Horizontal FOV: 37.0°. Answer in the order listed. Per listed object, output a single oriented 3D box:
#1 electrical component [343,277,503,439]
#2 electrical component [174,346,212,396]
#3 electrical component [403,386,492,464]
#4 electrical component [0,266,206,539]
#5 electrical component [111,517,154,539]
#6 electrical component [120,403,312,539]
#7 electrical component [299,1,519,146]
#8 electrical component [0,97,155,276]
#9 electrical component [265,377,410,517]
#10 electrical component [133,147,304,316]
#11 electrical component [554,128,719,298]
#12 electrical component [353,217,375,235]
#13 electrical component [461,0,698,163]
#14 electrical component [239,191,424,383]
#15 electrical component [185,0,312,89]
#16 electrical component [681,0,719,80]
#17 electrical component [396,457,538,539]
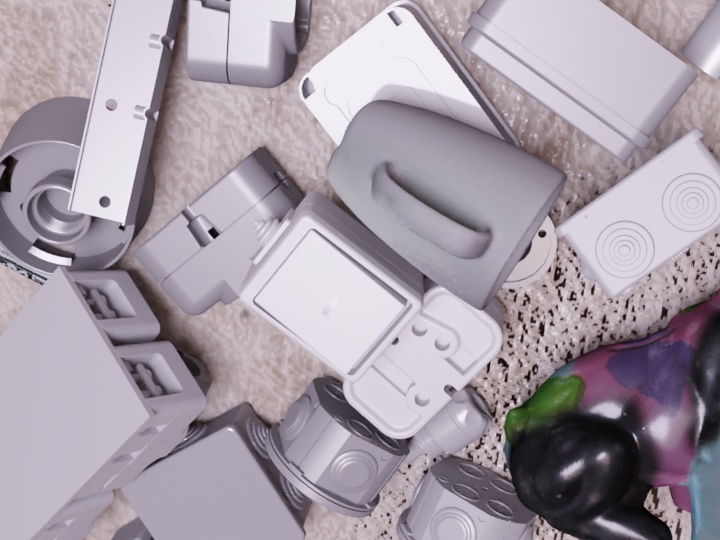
[{"bbox_3d":[0.039,0.046,0.639,0.054,0.059,0.095,42,107,-5],"label":"electrical component"},{"bbox_3d":[-0.126,0.083,0.681,0.043,0.043,0.062,35,109,-3],"label":"electrical component"},{"bbox_3d":[0.050,0.100,0.667,0.061,0.035,0.035,-38,98,18],"label":"electrical component"},{"bbox_3d":[-0.187,0.097,0.656,0.186,0.060,0.105,-44,69,24],"label":"electrical component"},{"bbox_3d":[-0.151,0.210,0.719,0.077,0.047,0.065,-33,99,15],"label":"electrical component"},{"bbox_3d":[-0.089,0.144,0.691,0.100,0.048,0.099,-29,100,14],"label":"electrical component"},{"bbox_3d":[0.029,-0.085,0.604,0.078,0.057,0.113,-36,99,16],"label":"electrical component"},{"bbox_3d":[-0.176,-0.048,0.652,0.099,0.064,0.099,1,119,1],"label":"electrical component"},{"bbox_3d":[-0.013,0.108,0.655,0.080,0.080,0.051,35,102,-3],"label":"electrical component"},{"bbox_3d":[-0.078,-0.019,0.639,0.095,0.053,0.059,-38,98,16],"label":"electrical component"},{"bbox_3d":[0.158,-0.030,0.582,0.100,0.100,0.048,-37,85,16],"label":"electrical component"},{"bbox_3d":[0.000,0.000,0.638,0.055,0.047,0.055,2,106,7],"label":"electrical component"},{"bbox_3d":[0.113,-0.114,0.574,0.113,0.078,0.057,35,105,-3],"label":"electrical component"},{"bbox_3d":[-0.020,0.006,0.580,0.096,0.061,0.061,37,106,-9],"label":"electrical component"},{"bbox_3d":[-0.060,-0.151,0.598,0.059,0.053,0.095,7,107,6],"label":"electrical component"},{"bbox_3d":[0.201,-0.127,0.578,0.040,0.040,0.046,34,113,-3],"label":"electrical component"},{"bbox_3d":[0.067,0.155,0.658,0.080,0.080,0.051,23,102,1],"label":"electrical component"}]
